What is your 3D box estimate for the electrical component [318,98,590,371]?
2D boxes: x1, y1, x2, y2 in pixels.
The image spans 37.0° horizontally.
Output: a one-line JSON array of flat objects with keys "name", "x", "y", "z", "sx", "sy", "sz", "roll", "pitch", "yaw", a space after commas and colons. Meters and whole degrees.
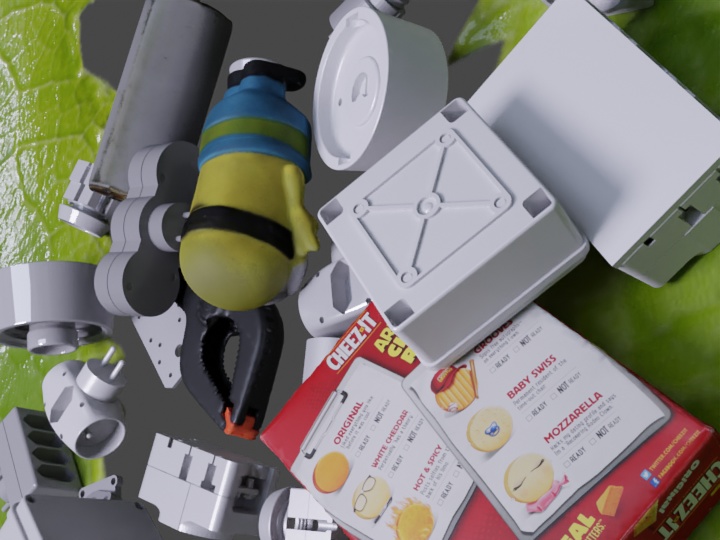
[{"name": "electrical component", "x": 0.049, "y": -0.021, "z": 0.586, "sx": 0.109, "sy": 0.056, "sz": 0.108, "roll": -39, "pitch": 47, "yaw": 6}]

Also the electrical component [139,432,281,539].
[{"name": "electrical component", "x": -0.107, "y": 0.154, "z": 0.755, "sx": 0.089, "sy": 0.050, "sz": 0.055, "roll": 10, "pitch": 82, "yaw": 43}]

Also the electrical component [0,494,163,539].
[{"name": "electrical component", "x": -0.200, "y": 0.209, "z": 0.776, "sx": 0.057, "sy": 0.113, "sz": 0.078, "roll": -56, "pitch": 48, "yaw": 16}]

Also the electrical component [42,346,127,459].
[{"name": "electrical component", "x": -0.216, "y": 0.099, "z": 0.876, "sx": 0.079, "sy": 0.043, "sz": 0.077, "roll": -55, "pitch": 48, "yaw": 13}]

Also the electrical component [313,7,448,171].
[{"name": "electrical component", "x": 0.018, "y": -0.117, "z": 0.722, "sx": 0.108, "sy": 0.060, "sz": 0.108, "roll": -21, "pitch": 66, "yaw": 60}]

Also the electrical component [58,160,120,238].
[{"name": "electrical component", "x": -0.235, "y": -0.062, "z": 0.948, "sx": 0.066, "sy": 0.048, "sz": 0.055, "roll": 17, "pitch": 80, "yaw": 44}]

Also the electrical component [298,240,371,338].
[{"name": "electrical component", "x": 0.000, "y": 0.000, "z": 0.717, "sx": 0.077, "sy": 0.043, "sz": 0.079, "roll": -23, "pitch": 60, "yaw": 34}]

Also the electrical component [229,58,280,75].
[{"name": "electrical component", "x": -0.081, "y": -0.130, "z": 0.833, "sx": 0.045, "sy": 0.045, "sz": 0.055, "roll": -12, "pitch": 68, "yaw": 39}]

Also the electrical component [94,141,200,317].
[{"name": "electrical component", "x": -0.145, "y": -0.032, "z": 0.806, "sx": 0.074, "sy": 0.052, "sz": 0.138, "roll": -1, "pitch": 69, "yaw": 43}]

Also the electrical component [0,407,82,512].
[{"name": "electrical component", "x": -0.283, "y": 0.173, "z": 0.908, "sx": 0.075, "sy": 0.047, "sz": 0.083, "roll": -46, "pitch": 50, "yaw": 20}]

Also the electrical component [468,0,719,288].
[{"name": "electrical component", "x": 0.143, "y": -0.074, "z": 0.602, "sx": 0.089, "sy": 0.062, "sz": 0.150, "roll": -49, "pitch": 50, "yaw": 19}]

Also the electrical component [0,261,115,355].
[{"name": "electrical component", "x": -0.256, "y": 0.037, "z": 0.892, "sx": 0.108, "sy": 0.108, "sz": 0.060, "roll": -19, "pitch": 70, "yaw": 36}]

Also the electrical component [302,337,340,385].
[{"name": "electrical component", "x": -0.017, "y": 0.088, "z": 0.702, "sx": 0.043, "sy": 0.043, "sz": 0.081, "roll": -7, "pitch": 71, "yaw": 40}]

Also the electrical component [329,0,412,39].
[{"name": "electrical component", "x": 0.013, "y": -0.189, "z": 0.772, "sx": 0.078, "sy": 0.040, "sz": 0.040, "roll": -41, "pitch": 52, "yaw": 24}]

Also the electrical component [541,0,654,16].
[{"name": "electrical component", "x": 0.133, "y": -0.186, "z": 0.630, "sx": 0.050, "sy": 0.089, "sz": 0.055, "roll": -3, "pitch": 74, "yaw": 41}]

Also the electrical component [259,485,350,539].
[{"name": "electrical component", "x": -0.031, "y": 0.163, "z": 0.687, "sx": 0.055, "sy": 0.048, "sz": 0.066, "roll": -4, "pitch": 73, "yaw": 33}]
